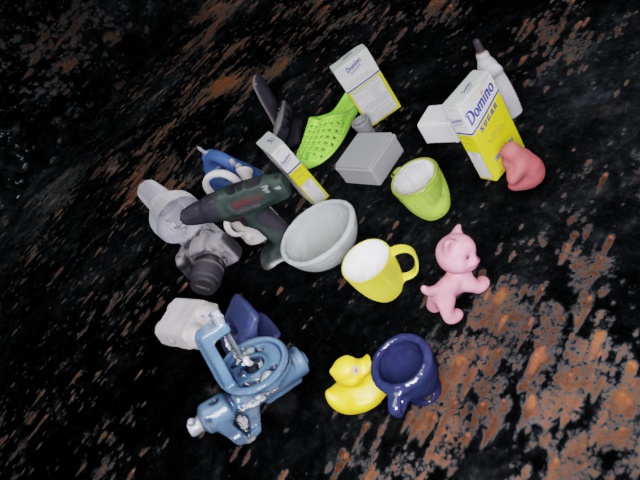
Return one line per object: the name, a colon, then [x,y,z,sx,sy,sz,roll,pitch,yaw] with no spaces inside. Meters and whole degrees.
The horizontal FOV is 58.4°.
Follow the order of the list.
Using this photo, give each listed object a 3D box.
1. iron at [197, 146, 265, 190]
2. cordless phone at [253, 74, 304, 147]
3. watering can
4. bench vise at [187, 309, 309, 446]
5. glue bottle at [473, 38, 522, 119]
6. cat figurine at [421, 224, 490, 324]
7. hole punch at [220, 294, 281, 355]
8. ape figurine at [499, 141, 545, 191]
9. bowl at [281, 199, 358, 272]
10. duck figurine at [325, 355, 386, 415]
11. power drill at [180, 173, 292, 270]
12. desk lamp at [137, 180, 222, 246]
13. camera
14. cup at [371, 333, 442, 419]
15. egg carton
iron: [-0.218,-0.173,1.450,0.119,0.142,0.257,-51,37,-14]
cordless phone: [-0.130,-0.332,1.503,0.094,0.186,0.147,-24,39,20]
watering can: [-0.185,-0.091,1.289,0.101,0.195,0.172,-29,37,14]
bench vise: [-0.136,0.219,0.898,0.121,0.220,0.208,11,59,47]
glue bottle: [0.327,-0.310,1.087,0.037,0.174,0.078,-40,36,-1]
cat figurine: [0.199,0.044,0.873,0.128,0.118,0.067,-48,37,-11]
hole punch: [-0.144,0.170,1.067,0.101,0.091,0.108,-46,37,-8]
ape figurine: [0.331,-0.130,0.963,0.075,0.092,0.078,7,57,45]
bowl: [0.010,0.004,1.119,0.167,0.075,0.167,-24,39,21]
duck figurine: [0.047,0.210,0.861,0.104,0.086,0.077,-32,37,11]
power drill: [-0.139,-0.036,1.179,0.229,0.209,0.075,-29,38,15]
desk lamp: [-0.333,-0.048,1.358,0.118,0.214,0.202,-47,37,-9]
camera: [-0.266,0.054,1.288,0.143,0.101,0.137,-20,41,26]
cup: [0.127,0.201,0.791,0.091,0.095,0.118,-12,44,32]
egg carton: [-0.274,0.176,1.193,0.149,0.070,0.107,-2,50,40]
